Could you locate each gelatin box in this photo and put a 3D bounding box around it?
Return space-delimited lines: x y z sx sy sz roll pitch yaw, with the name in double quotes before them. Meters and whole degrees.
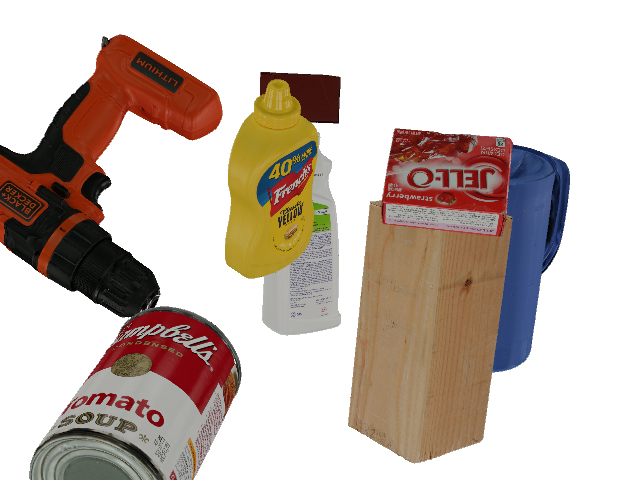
"gelatin box" 0.092 -0.043 0.775 0.089 0.073 0.030 6 -37 8

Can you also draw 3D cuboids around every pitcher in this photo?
"pitcher" 0.197 0.018 1.195 0.149 0.243 0.145 4 25 12

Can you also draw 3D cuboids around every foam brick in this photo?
"foam brick" -0.023 -0.155 1.159 0.078 0.051 0.053 0 11 -18

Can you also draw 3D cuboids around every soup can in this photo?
"soup can" -0.085 0.086 0.503 0.068 0.068 0.102 0 28 16

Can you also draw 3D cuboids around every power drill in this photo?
"power drill" -0.155 -0.052 0.789 0.184 0.187 0.057 33 -27 8

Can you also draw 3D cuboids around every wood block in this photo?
"wood block" 0.093 0.073 0.922 0.090 0.206 0.090 -8 20 -39

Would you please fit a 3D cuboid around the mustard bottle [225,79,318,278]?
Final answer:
"mustard bottle" -0.043 -0.061 0.970 0.058 0.192 0.096 34 48 29

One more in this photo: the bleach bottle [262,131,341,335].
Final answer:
"bleach bottle" -0.017 -0.012 1.322 0.102 0.251 0.068 -8 22 -33
